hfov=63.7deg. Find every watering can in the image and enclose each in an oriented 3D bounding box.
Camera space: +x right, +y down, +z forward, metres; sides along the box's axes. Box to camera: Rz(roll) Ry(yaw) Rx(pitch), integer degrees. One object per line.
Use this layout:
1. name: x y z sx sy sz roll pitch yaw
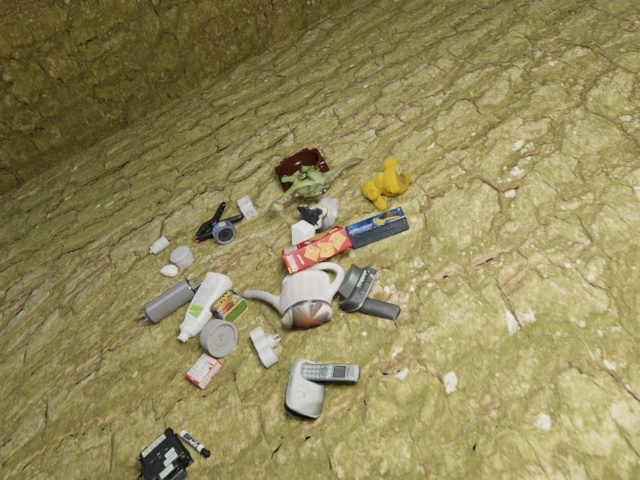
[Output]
1. watering can: -0.083 0.178 1.564 0.346 0.102 0.230 -20 36 11

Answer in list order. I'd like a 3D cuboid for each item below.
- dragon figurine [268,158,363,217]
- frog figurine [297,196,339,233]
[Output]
1. dragon figurine: -0.011 -0.197 1.885 0.410 0.120 0.247 -25 24 1
2. frog figurine: 0.006 -0.093 1.844 0.136 0.122 0.161 -15 3 27
